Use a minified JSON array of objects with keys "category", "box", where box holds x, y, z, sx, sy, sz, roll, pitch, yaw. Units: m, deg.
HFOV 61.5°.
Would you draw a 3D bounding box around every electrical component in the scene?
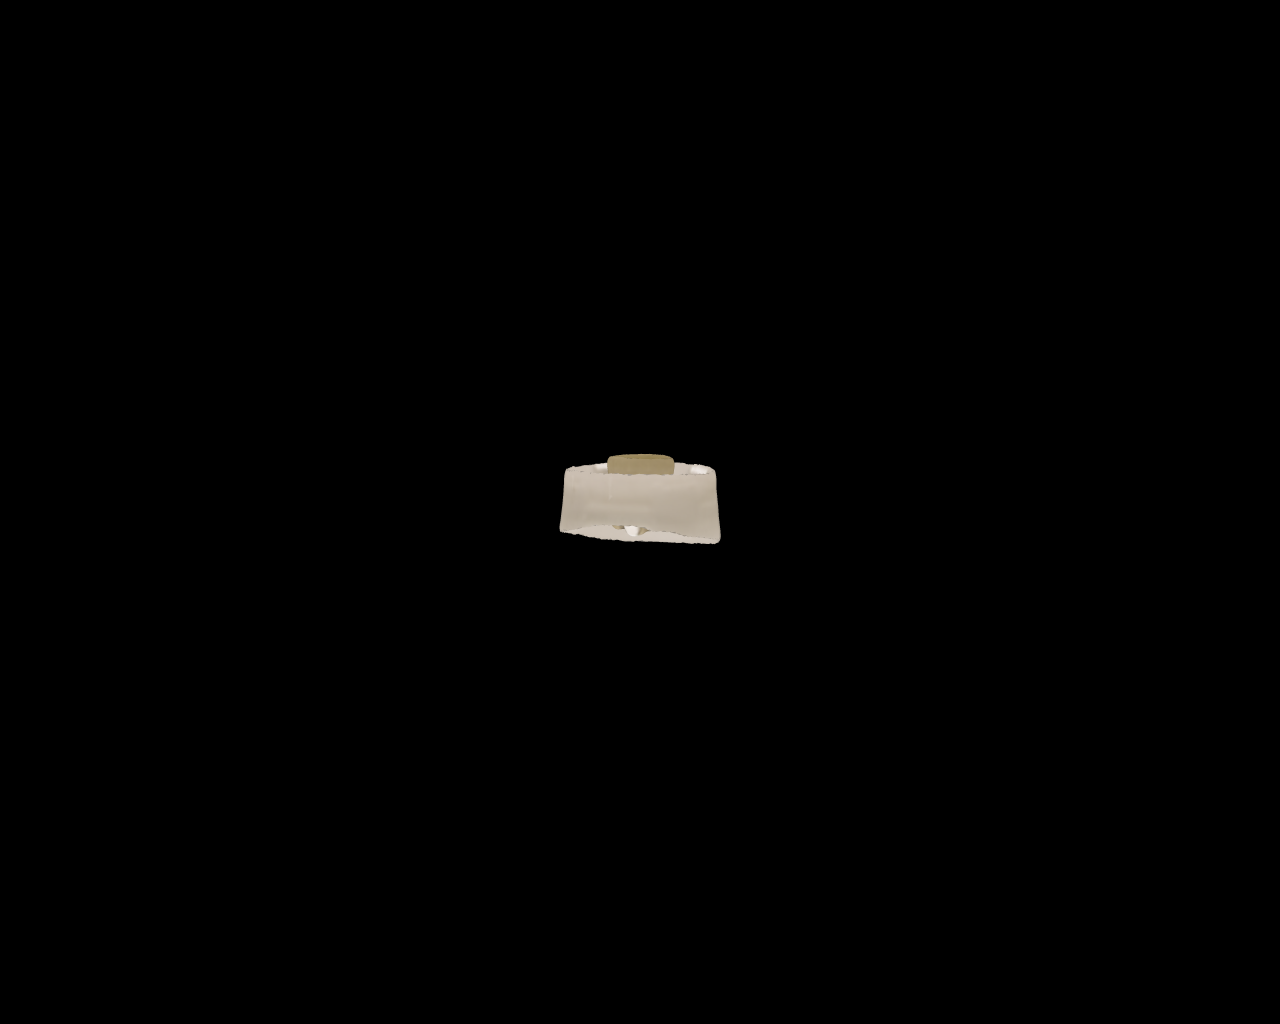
[{"category":"electrical component","box":[0.001,-0.003,0.650,0.099,0.064,0.099,0,7,0]}]
